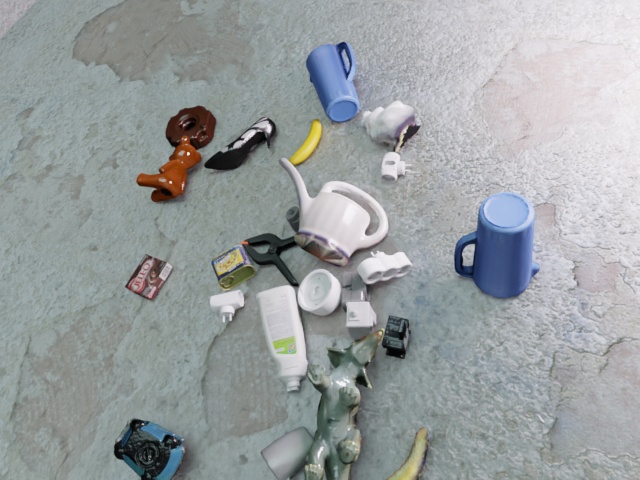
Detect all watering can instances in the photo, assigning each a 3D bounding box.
[{"bbox_3d":[0.004,-0.068,1.352,0.348,0.102,0.228,27,67,7],"label":"watering can"}]

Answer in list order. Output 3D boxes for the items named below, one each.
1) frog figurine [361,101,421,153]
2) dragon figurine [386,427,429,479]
[{"bbox_3d":[0.193,-0.345,1.491,0.161,0.122,0.137,37,95,21],"label":"frog figurine"},{"bbox_3d":[0.066,0.549,0.972,0.242,0.119,0.420,-1,50,27],"label":"dragon figurine"}]
